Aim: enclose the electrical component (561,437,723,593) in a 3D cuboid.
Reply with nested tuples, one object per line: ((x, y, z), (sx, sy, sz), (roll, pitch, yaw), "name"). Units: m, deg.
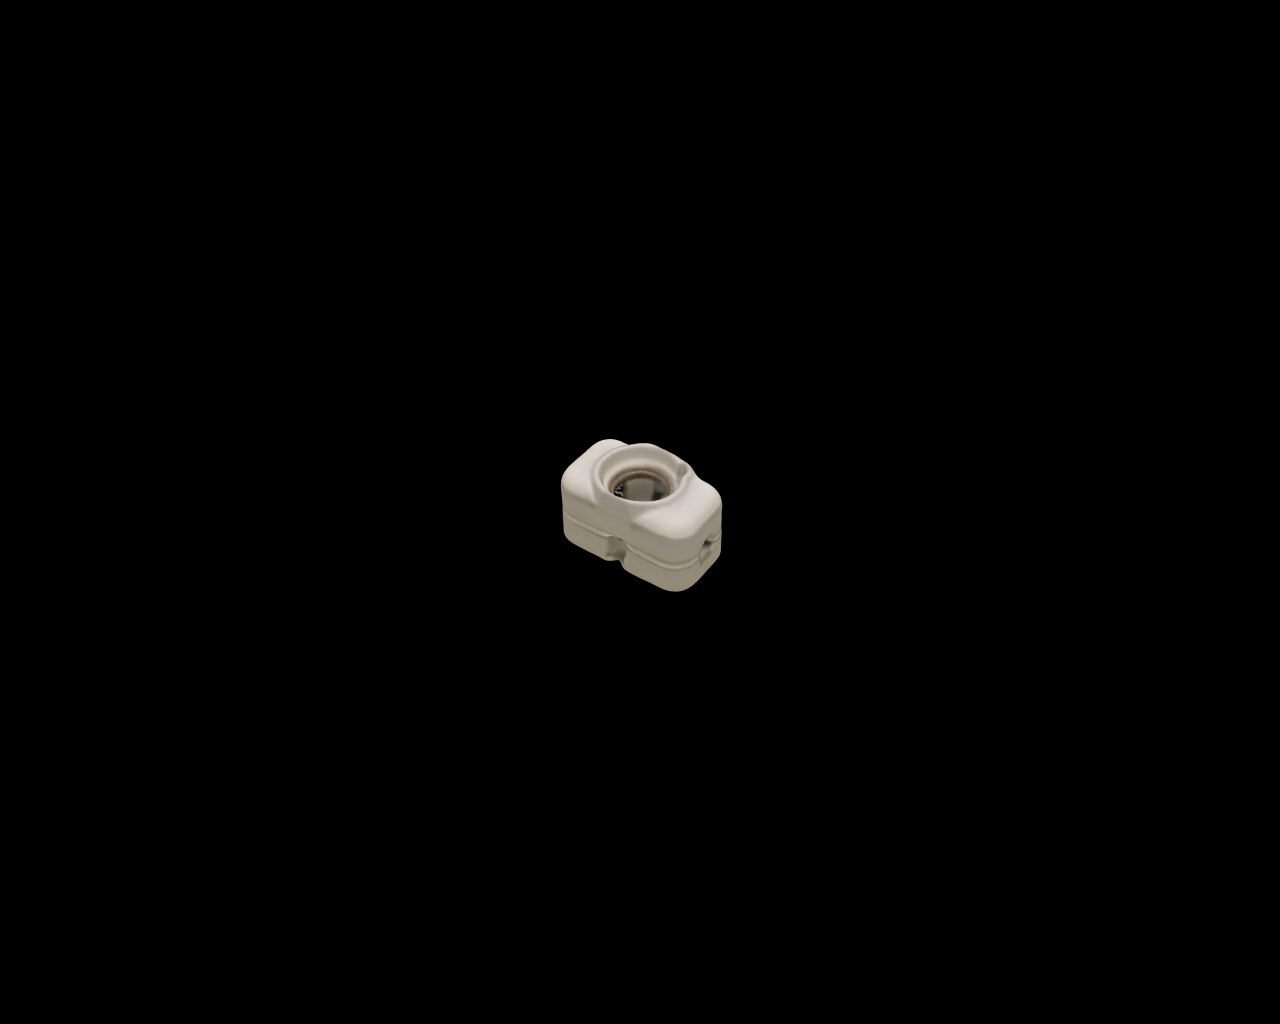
((0.001, -0.003, 0.650), (0.095, 0.059, 0.054), (27, 50, 25), "electrical component")
